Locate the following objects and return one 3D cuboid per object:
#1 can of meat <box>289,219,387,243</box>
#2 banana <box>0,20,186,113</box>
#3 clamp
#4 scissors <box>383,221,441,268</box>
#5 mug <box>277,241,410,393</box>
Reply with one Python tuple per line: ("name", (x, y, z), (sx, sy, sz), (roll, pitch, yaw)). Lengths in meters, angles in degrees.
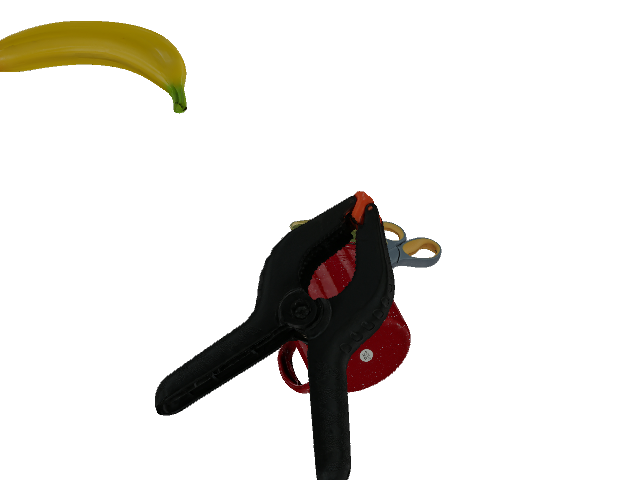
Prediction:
("can of meat", (0.013, 0.033, 1.013), (0.057, 0.084, 0.102), (-8, 20, -36))
("banana", (-0.191, -0.157, 0.898), (0.198, 0.069, 0.037), (13, -40, 18))
("clamp", (-0.002, 0.055, 0.602), (0.120, 0.171, 0.039), (32, -11, 17))
("scissors", (0.066, 0.015, 1.251), (0.096, 0.016, 0.201), (38, 31, 32))
("mug", (0.010, 0.069, 0.818), (0.093, 0.117, 0.081), (27, 24, -41))
